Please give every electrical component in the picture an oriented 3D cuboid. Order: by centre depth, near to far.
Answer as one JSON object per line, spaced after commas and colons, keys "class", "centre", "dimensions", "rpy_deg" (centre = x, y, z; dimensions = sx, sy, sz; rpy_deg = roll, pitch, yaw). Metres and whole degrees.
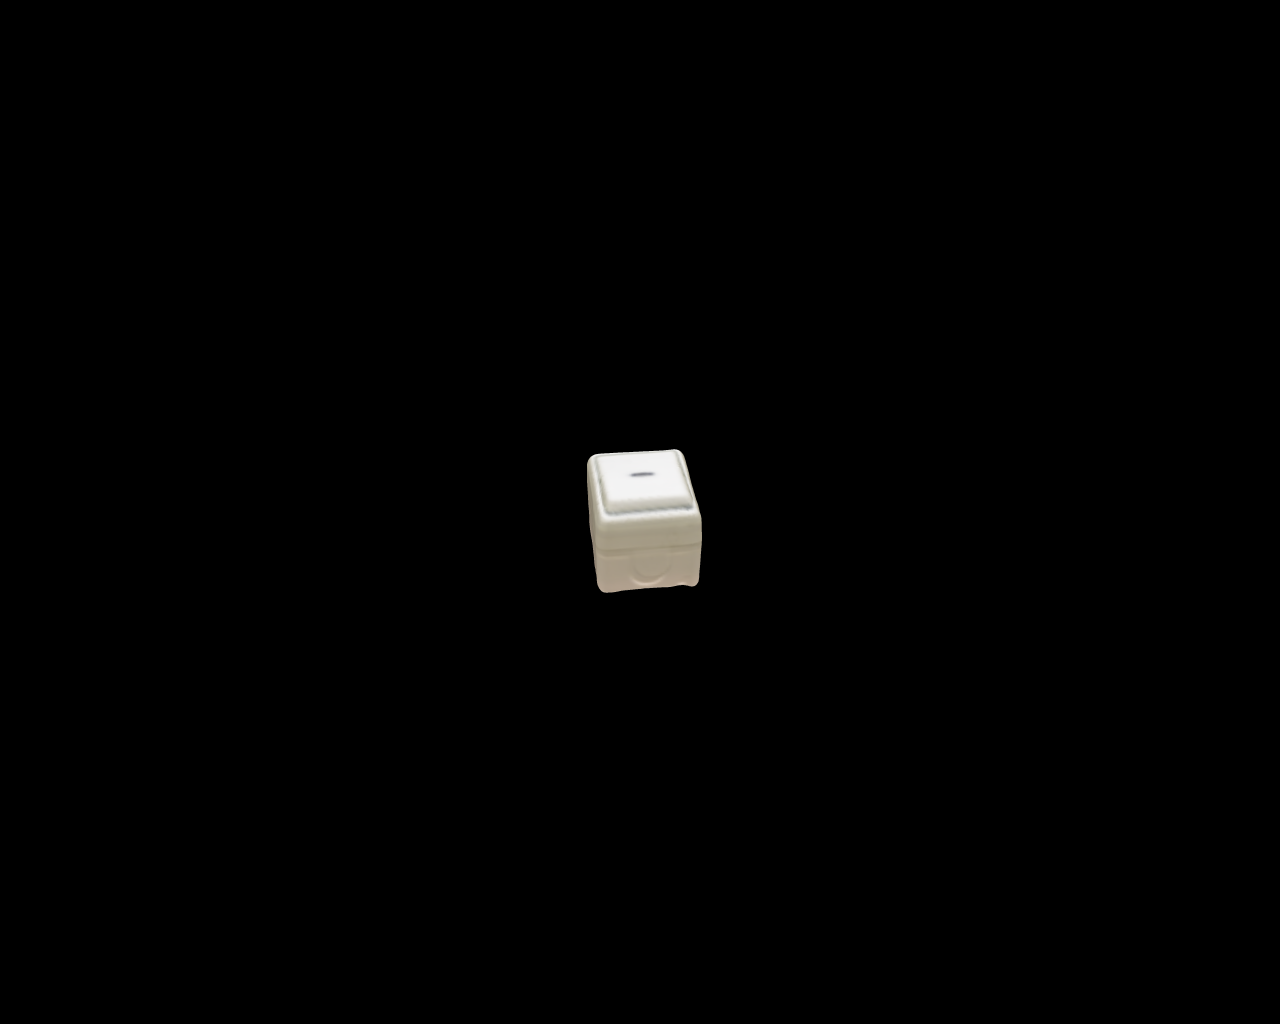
{"class": "electrical component", "centre": [0.001, -0.003, 0.650], "dimensions": [0.062, 0.061, 0.096], "rpy_deg": [-3, 34, -5]}
